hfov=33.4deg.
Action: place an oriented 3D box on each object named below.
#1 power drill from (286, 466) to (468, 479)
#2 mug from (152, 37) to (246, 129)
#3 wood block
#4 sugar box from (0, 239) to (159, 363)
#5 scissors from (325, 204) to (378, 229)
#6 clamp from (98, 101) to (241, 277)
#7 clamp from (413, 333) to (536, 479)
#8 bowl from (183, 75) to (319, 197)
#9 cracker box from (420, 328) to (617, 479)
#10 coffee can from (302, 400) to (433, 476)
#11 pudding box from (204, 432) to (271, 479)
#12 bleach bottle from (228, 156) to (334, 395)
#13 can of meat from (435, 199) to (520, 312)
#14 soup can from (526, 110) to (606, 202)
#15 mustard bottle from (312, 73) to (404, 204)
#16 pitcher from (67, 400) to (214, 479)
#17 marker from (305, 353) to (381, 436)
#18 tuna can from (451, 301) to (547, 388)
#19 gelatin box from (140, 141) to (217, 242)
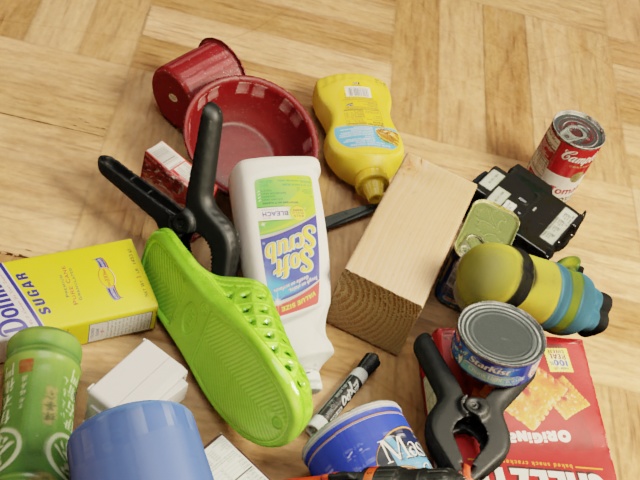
[{"bbox_3d":[0.038,0.276,0.853,0.057,0.185,0.187,31,53,-52],"label":"power drill"},{"bbox_3d":[-0.139,-0.172,1.269,0.081,0.093,0.117,-35,103,-32],"label":"mug"},{"bbox_3d":[0.090,0.012,1.166,0.091,0.090,0.205,25,46,5],"label":"wood block"},{"bbox_3d":[-0.257,0.059,1.045,0.175,0.048,0.093,-11,54,-27],"label":"sugar box"},{"bbox_3d":[-0.008,0.001,1.195,0.201,0.016,0.096,-5,53,-21],"label":"scissors"},{"bbox_3d":[-0.129,-0.028,1.094,0.036,0.165,0.210,-21,83,-59],"label":"clamp"},{"bbox_3d":[0.130,0.156,0.992,0.120,0.039,0.171,15,42,12],"label":"clamp"},{"bbox_3d":[-0.085,-0.106,1.221,0.162,0.055,0.162,9,66,-20],"label":"bowl"},{"bbox_3d":[0.194,0.193,1.049,0.164,0.072,0.213,6,48,-11],"label":"cracker box"},{"bbox_3d":[0.059,0.230,0.953,0.102,0.103,0.140,-13,55,-27],"label":"coffee can"},{"bbox_3d":[-0.082,0.239,0.945,0.113,0.039,0.089,41,50,17],"label":"pudding box"},{"bbox_3d":[-0.028,0.037,1.102,0.102,0.068,0.251,-3,66,-20],"label":"bleach bottle"},{"bbox_3d":[0.173,0.019,1.189,0.057,0.084,0.102,26,47,6],"label":"can of meat"},{"bbox_3d":[0.301,-0.102,1.324,0.068,0.102,0.068,9,47,-10],"label":"soup can"},{"bbox_3d":[0.051,-0.120,1.292,0.096,0.058,0.191,2,49,-15],"label":"mustard bottle"},{"bbox_3d":[-0.134,0.258,0.835,0.149,0.145,0.243,-3,57,-28],"label":"pitcher"},{"bbox_3d":[0.026,0.153,1.068,0.020,0.020,0.121,34,48,13],"label":"marker"},{"bbox_3d":[0.169,0.099,1.012,0.086,0.034,0.086,7,39,-6],"label":"tuna can"},{"bbox_3d":[-0.156,-0.052,1.156,0.089,0.073,0.030,39,48,17],"label":"gelatin box"}]
